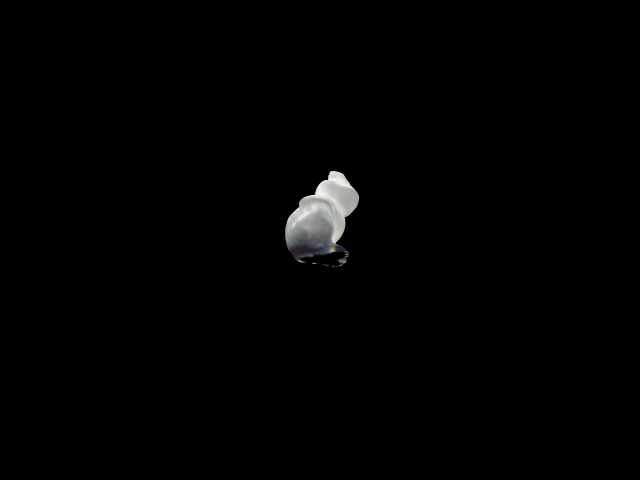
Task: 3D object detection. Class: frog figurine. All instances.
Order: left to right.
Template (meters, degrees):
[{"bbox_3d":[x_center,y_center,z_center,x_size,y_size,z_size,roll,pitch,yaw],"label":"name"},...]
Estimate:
[{"bbox_3d":[0.003,-0.043,0.850,0.122,0.162,0.136,-5,-18,16],"label":"frog figurine"}]
